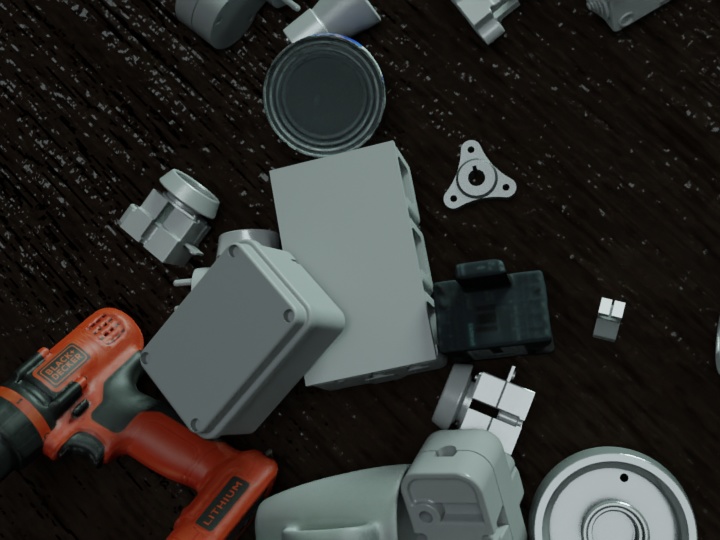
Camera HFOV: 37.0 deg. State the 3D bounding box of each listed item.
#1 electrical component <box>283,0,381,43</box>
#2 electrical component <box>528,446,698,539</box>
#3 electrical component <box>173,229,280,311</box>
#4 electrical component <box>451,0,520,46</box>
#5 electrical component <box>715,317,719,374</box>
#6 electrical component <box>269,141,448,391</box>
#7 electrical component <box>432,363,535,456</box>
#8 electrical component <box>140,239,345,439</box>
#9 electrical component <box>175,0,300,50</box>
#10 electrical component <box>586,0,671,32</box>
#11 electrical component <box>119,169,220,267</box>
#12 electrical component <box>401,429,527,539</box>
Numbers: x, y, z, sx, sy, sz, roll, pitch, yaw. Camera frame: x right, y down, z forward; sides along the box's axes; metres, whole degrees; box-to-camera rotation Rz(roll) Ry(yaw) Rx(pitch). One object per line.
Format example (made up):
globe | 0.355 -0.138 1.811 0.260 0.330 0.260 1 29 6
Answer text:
electrical component | -0.023 -0.179 0.786 0.065 0.044 0.044 -37 75 7
electrical component | 0.160 0.165 0.677 0.108 0.060 0.108 -2 79 10
electrical component | -0.094 0.015 0.761 0.079 0.043 0.077 -6 78 9
electrical component | 0.094 -0.202 0.766 0.055 0.048 0.066 -38 75 10
electrical component | 0.266 0.021 0.662 0.060 0.108 0.108 15 83 7
electrical component | 0.000 0.000 0.736 0.089 0.062 0.150 -13 77 10
electrical component | 0.081 0.091 0.714 0.055 0.048 0.066 22 84 6
electrical component | -0.077 0.045 0.689 0.113 0.057 0.078 -49 65 14
electrical component | -0.066 -0.219 0.795 0.074 0.052 0.138 39 89 15
electrical component | 0.192 -0.218 0.723 0.100 0.099 0.048 -30 63 4
electrical component | -0.134 -0.039 0.779 0.066 0.048 0.055 39 96 15
electrical component | 0.069 0.150 0.680 0.054 0.059 0.095 -6 113 28
